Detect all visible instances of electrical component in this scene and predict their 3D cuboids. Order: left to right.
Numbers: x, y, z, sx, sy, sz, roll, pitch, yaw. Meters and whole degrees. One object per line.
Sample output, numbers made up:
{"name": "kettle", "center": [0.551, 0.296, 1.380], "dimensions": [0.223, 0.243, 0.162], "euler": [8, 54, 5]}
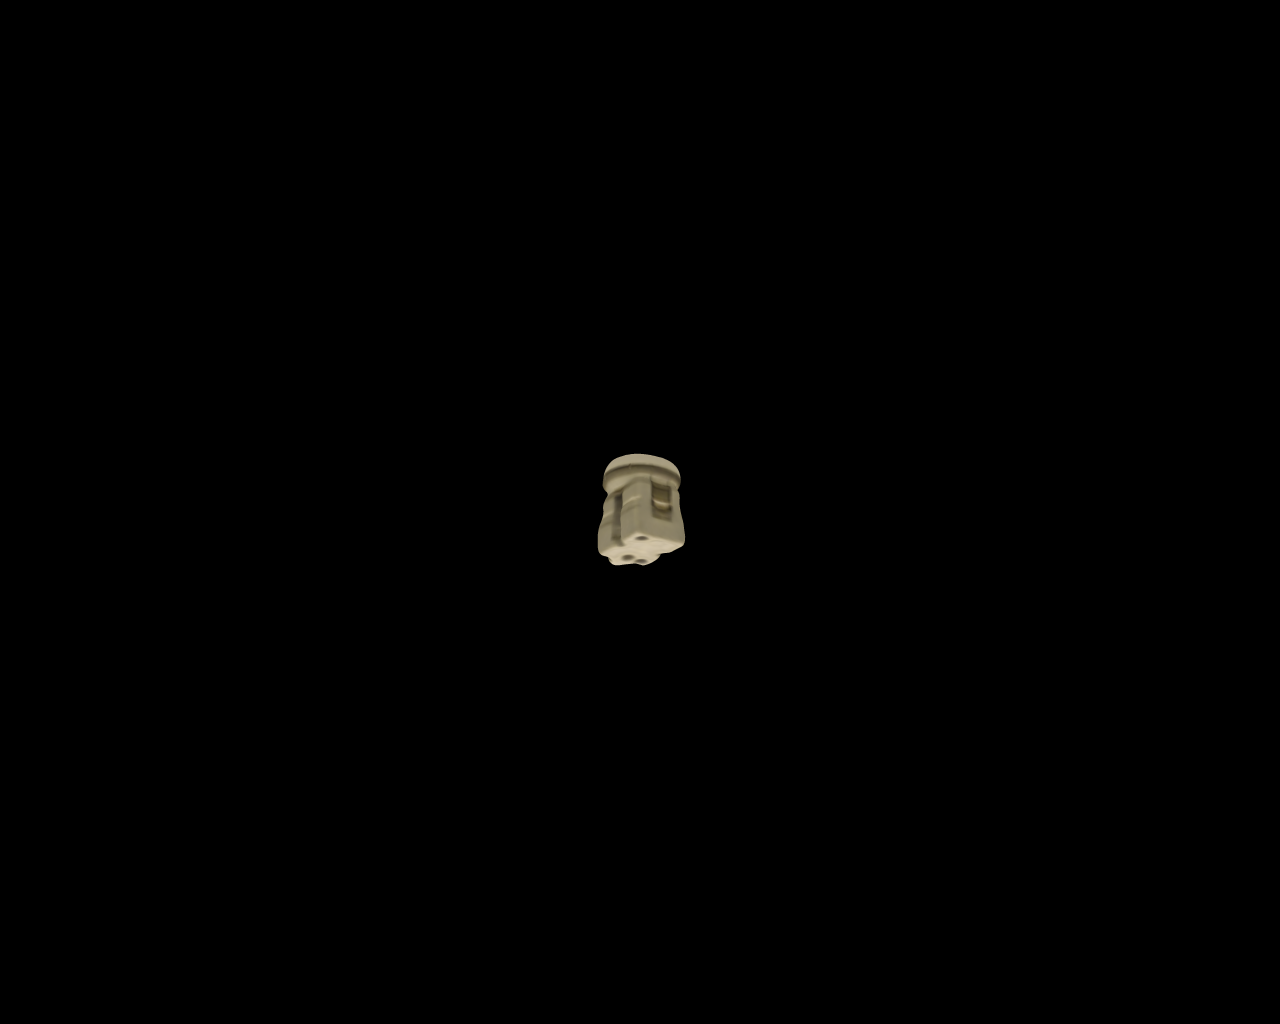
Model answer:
{"name": "electrical component", "center": [0.001, -0.003, 0.650], "dimensions": [0.048, 0.055, 0.066], "euler": [17, -29, -32]}
